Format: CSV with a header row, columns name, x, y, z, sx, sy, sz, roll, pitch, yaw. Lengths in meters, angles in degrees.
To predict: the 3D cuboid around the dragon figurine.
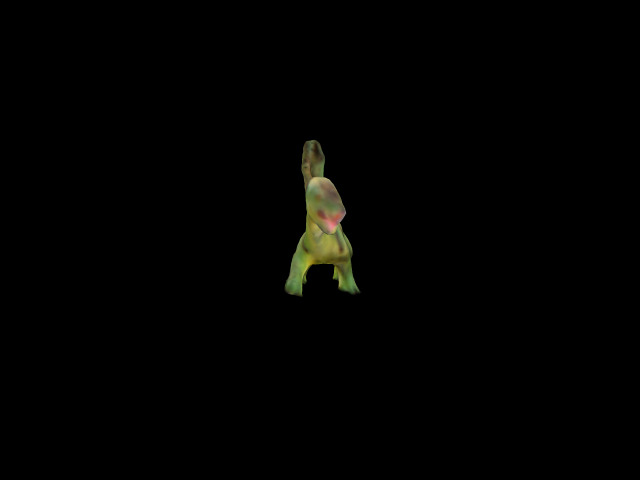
name,x,y,z,sx,sy,sz,roll,pitch,yaw
dragon figurine,0.003,-0.043,0.850,0.122,0.241,0.413,0,9,-3
